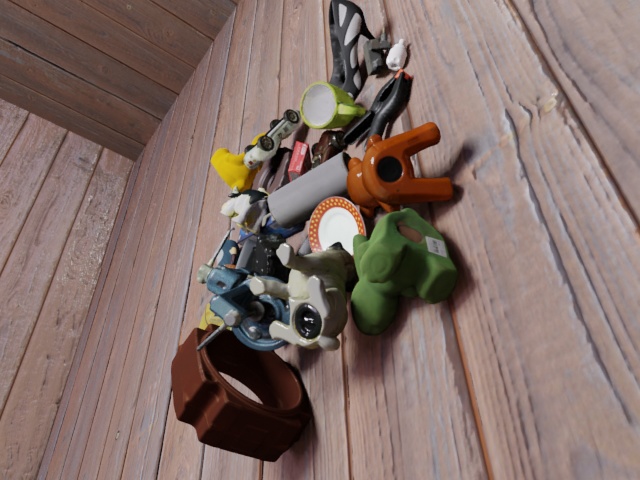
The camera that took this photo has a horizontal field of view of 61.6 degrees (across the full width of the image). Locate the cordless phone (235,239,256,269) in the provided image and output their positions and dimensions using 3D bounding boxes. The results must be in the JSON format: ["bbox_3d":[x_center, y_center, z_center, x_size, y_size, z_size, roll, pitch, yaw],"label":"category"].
[{"bbox_3d":[-0.172,0.085,1.173,0.184,0.088,0.146,-20,51,58],"label":"cordless phone"}]

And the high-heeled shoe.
[{"bbox_3d":[0.025,-0.374,1.142,0.248,0.145,0.086,-56,28,11],"label":"high-heeled shoe"}]

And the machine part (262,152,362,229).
[{"bbox_3d":[-0.009,-0.089,0.987,0.243,0.079,0.079,-28,41,22],"label":"machine part"}]

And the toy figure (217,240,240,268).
[{"bbox_3d":[-0.220,0.068,1.295,0.064,0.058,0.154,88,176,-46],"label":"toy figure"}]

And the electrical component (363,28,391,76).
[{"bbox_3d":[0.114,-0.372,1.072,0.102,0.045,0.078,-148,45,-89],"label":"electrical component"}]

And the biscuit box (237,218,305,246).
[{"bbox_3d":[-0.107,-0.034,1.177,0.203,0.059,0.063,-25,47,50],"label":"biscuit box"}]

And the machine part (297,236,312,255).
[{"bbox_3d":[-0.002,-0.003,0.998,0.139,0.039,0.084,-54,34,16],"label":"machine part"}]

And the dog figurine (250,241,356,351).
[{"bbox_3d":[0.017,0.082,0.803,0.121,0.190,0.172,-38,68,32],"label":"dog figurine"}]

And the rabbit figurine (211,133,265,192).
[{"bbox_3d":[-0.182,-0.210,1.404,0.173,0.121,0.162,-42,33,1],"label":"rabbit figurine"}]

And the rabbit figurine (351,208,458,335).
[{"bbox_3d":[0.084,0.047,0.734,0.159,0.121,0.170,-99,29,-52],"label":"rabbit figurine"}]

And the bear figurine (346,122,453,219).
[{"bbox_3d":[0.111,-0.095,0.830,0.196,0.132,0.120,104,153,-87],"label":"bear figurine"}]

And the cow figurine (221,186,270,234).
[{"bbox_3d":[-0.163,-0.078,1.172,0.098,0.068,0.167,-59,30,-2],"label":"cow figurine"}]

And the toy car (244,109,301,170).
[{"bbox_3d":[-0.109,-0.239,1.259,0.073,0.056,0.202,-22,25,48],"label":"toy car"}]

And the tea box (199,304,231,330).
[{"bbox_3d":[-0.163,0.171,1.067,0.170,0.098,0.068,-12,56,58],"label":"tea box"}]

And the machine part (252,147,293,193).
[{"bbox_3d":[-0.105,-0.133,1.261,0.179,0.056,0.179,-39,36,36],"label":"machine part"}]

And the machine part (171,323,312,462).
[{"bbox_3d":[-0.122,0.229,0.835,0.087,0.201,0.202,-56,28,11],"label":"machine part"}]

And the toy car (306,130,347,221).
[{"bbox_3d":[-0.001,-0.135,1.091,0.089,0.053,0.202,-13,55,52],"label":"toy car"}]

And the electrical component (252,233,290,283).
[{"bbox_3d":[-0.092,0.066,1.032,0.115,0.058,0.134,-131,47,-63],"label":"electrical component"}]

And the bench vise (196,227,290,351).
[{"bbox_3d":[-0.121,0.097,0.858,0.129,0.224,0.240,-52,-8,7],"label":"bench vise"}]
